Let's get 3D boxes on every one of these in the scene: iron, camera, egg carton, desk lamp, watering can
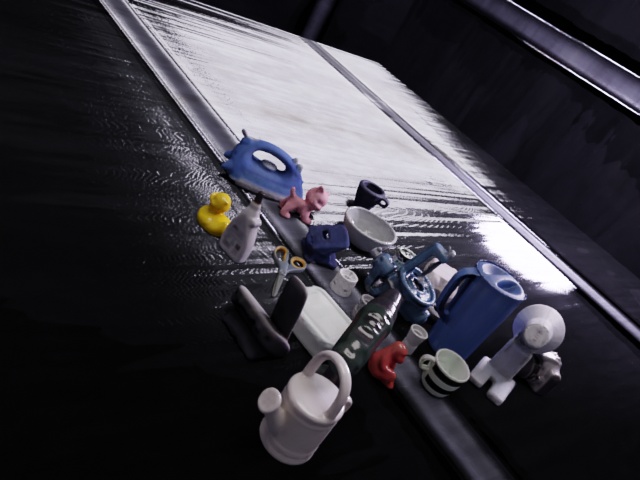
[{"bbox_3d":[-0.135,-0.203,1.587,0.259,0.141,0.118,22,29,-17],"label":"iron"},{"bbox_3d":[0.533,0.304,1.465,0.137,0.100,0.143,20,30,-20],"label":"camera"},{"bbox_3d":[0.337,0.115,1.614,0.107,0.069,0.150,32,28,2],"label":"egg carton"},{"bbox_3d":[0.479,0.261,1.360,0.117,0.213,0.204,41,29,18],"label":"desk lamp"},{"bbox_3d":[-0.017,0.258,0.897,0.100,0.194,0.173,43,30,22],"label":"watering can"}]

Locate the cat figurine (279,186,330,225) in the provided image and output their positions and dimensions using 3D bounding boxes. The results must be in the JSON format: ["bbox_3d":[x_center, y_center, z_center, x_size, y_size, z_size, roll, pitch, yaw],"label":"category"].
[{"bbox_3d":[-0.034,-0.110,1.561,0.128,0.117,0.067,15,31,-28],"label":"cat figurine"}]

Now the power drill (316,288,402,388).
[{"bbox_3d":[0.060,0.202,1.047,0.075,0.208,0.230,36,28,9],"label":"power drill"}]

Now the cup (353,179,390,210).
[{"bbox_3d":[0.154,-0.119,1.787,0.117,0.095,0.092,40,29,17],"label":"cup"}]

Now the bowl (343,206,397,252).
[{"bbox_3d":[0.129,-0.017,1.617,0.168,0.074,0.167,24,29,-14],"label":"bowl"}]

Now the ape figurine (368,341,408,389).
[{"bbox_3d":[0.147,0.248,1.184,0.076,0.092,0.078,40,29,16],"label":"ape figurine"}]

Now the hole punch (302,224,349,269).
[{"bbox_3d":[0.013,0.005,1.449,0.101,0.091,0.108,20,30,-20],"label":"hole punch"}]

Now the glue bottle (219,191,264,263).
[{"bbox_3d":[-0.161,-0.035,1.255,0.078,0.173,0.037,45,31,25],"label":"glue bottle"}]

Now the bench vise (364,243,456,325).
[{"bbox_3d":[0.216,0.077,1.394,0.207,0.219,0.122,32,28,2],"label":"bench vise"}]

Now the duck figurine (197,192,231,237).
[{"bbox_3d":[-0.234,-0.066,1.327,0.078,0.086,0.104,4,38,-41],"label":"duck figurine"}]

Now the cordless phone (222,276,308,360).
[{"bbox_3d":[-0.090,0.118,1.062,0.094,0.185,0.147,-7,46,-50],"label":"cordless phone"}]
